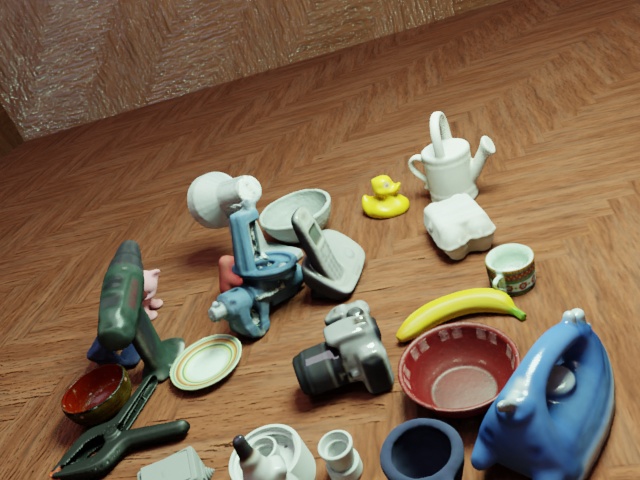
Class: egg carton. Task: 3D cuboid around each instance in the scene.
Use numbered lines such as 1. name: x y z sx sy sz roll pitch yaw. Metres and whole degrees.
1. egg carton: 0.255 -0.028 1.068 0.107 0.069 0.150 -20 29 0

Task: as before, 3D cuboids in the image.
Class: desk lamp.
1. desk lamp: -0.162 -0.042 1.203 0.202 0.214 0.118 10 41 42

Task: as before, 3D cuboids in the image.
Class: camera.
1. camera: 0.026 0.163 0.856 0.137 0.101 0.143 -20 29 0

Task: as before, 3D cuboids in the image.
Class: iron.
1. iron: 0.272 0.160 0.666 0.118 0.142 0.259 11 42 43

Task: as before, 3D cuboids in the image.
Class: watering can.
1. watering can: 0.267 -0.173 1.177 0.172 0.194 0.101 -15 30 10

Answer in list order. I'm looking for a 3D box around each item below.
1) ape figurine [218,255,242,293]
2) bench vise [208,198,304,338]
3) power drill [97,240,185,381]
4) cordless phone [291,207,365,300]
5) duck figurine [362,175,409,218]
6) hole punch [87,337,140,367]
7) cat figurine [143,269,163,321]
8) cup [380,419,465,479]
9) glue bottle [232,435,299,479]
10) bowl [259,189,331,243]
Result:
1. ape figurine: -0.172 0.071 1.143 0.076 0.092 0.077 -28 30 -14
2. bench vise: -0.118 0.051 1.012 0.121 0.220 0.207 -5 33 25
3. power drill: -0.316 0.135 1.004 0.075 0.209 0.229 -18 29 4
4. cordless phone: 0.010 0.004 1.048 0.094 0.185 0.148 -7 32 22
5. duck figurine: 0.136 -0.099 1.246 0.104 0.086 0.077 -3 34 28
6. hole punch: -0.388 0.185 1.086 0.101 0.091 0.108 -12 30 14
7. cat figurine: -0.384 0.108 1.185 0.127 0.118 0.067 -13 30 13
8. cup: 0.126 0.267 0.624 0.092 0.095 0.117 -27 30 -12
9. glue bottle: -0.059 0.277 0.641 0.078 0.173 0.037 -29 30 -14
10. bowl: -0.046 -0.042 1.274 0.167 0.075 0.167 -15 30 9
